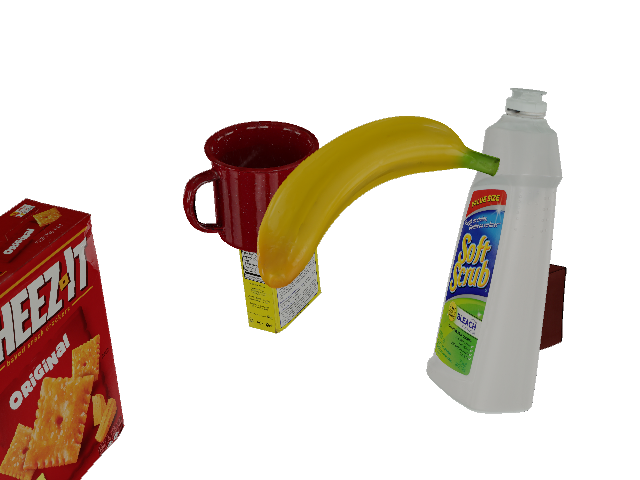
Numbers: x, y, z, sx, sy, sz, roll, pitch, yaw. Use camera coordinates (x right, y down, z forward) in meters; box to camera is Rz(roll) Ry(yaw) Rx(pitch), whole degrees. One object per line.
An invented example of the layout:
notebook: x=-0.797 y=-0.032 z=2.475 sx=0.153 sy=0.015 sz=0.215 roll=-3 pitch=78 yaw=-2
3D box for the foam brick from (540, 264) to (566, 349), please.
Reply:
foam brick: x=0.203 y=0.062 z=1.040 sx=0.053 sy=0.078 sz=0.051 roll=12 pitch=18 yaw=41

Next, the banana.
banana: x=0.023 y=-0.034 z=0.630 sx=0.197 sy=0.037 sz=0.070 roll=-29 pitch=48 yaw=-35

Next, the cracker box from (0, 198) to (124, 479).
cracker box: x=-0.226 y=0.102 z=0.800 sx=0.072 sy=0.214 sz=0.164 roll=11 pitch=33 yaw=21

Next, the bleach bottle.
bleach bottle: x=0.143 y=0.005 z=0.850 sx=0.068 sy=0.251 sz=0.103 roll=1 pitch=14 yaw=-19

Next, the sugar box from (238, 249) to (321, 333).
sugar box: x=-0.045 y=0.000 z=1.118 sx=0.048 sy=0.176 sz=0.093 roll=11 pitch=33 yaw=29

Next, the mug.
mug: x=-0.057 y=-0.039 z=0.876 sx=0.117 sy=0.081 sz=0.093 roll=-19 pitch=35 yaw=-27
